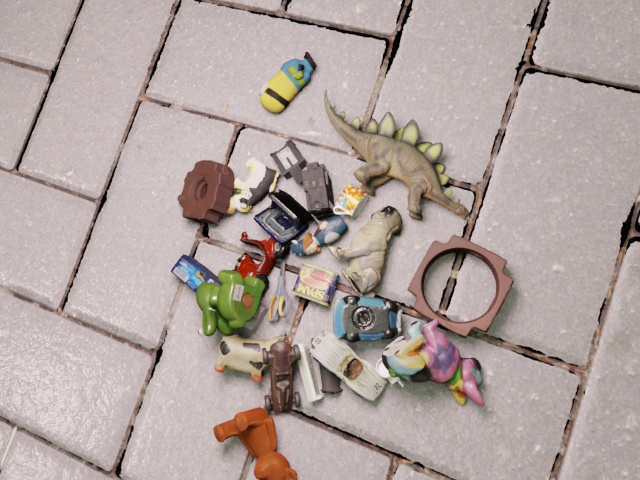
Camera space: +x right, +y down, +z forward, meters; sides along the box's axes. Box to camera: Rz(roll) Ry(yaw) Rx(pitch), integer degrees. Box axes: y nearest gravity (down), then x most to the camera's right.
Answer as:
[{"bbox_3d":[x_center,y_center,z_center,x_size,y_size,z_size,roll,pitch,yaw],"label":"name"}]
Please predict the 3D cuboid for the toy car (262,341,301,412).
[{"bbox_3d":[-0.090,0.331,1.271,0.089,0.053,0.201,-4,112,-12],"label":"toy car"}]

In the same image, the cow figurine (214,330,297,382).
[{"bbox_3d":[-0.152,0.277,1.320,0.195,0.085,0.127,12,95,1],"label":"cow figurine"}]

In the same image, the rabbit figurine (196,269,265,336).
[{"bbox_3d":[-0.230,0.152,1.294,0.170,0.121,0.159,0,83,41],"label":"rabbit figurine"}]

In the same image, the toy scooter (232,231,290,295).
[{"bbox_3d":[-0.170,0.051,1.372,0.135,0.075,0.184,31,89,21],"label":"toy scooter"}]

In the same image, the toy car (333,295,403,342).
[{"bbox_3d":[0.109,0.181,1.264,0.162,0.103,0.109,-1,88,-1],"label":"toy car"}]

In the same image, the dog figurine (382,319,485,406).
[{"bbox_3d":[0.261,0.291,1.183,0.191,0.108,0.219,-36,89,-30],"label":"dog figurine"}]

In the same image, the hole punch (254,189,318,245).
[{"bbox_3d":[-0.089,-0.057,1.351,0.142,0.116,0.092,40,109,16],"label":"hole punch"}]

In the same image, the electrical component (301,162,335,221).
[{"bbox_3d":[-0.003,-0.124,1.337,0.058,0.115,0.134,-10,76,8],"label":"electrical component"}]

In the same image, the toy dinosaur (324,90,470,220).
[{"bbox_3d":[0.172,-0.201,1.317,0.472,0.105,0.198,34,83,8],"label":"toy dinosaur"}]

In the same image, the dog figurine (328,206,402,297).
[{"bbox_3d":[0.141,0.029,1.294,0.190,0.121,0.172,-31,108,-10],"label":"dog figurine"}]

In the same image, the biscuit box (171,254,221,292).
[{"bbox_3d":[-0.291,0.117,1.396,0.203,0.062,0.059,36,91,17],"label":"biscuit box"}]

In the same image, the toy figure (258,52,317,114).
[{"bbox_3d":[-0.085,-0.415,1.424,0.180,0.082,0.089,-38,72,3],"label":"toy figure"}]

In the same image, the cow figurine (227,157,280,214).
[{"bbox_3d":[-0.178,-0.127,1.408,0.098,0.068,0.167,32,91,11],"label":"cow figurine"}]

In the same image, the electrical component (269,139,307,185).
[{"bbox_3d":[-0.070,-0.195,1.400,0.075,0.047,0.119,-38,75,6],"label":"electrical component"}]

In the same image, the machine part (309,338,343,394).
[{"bbox_3d":[0.020,0.302,1.302,0.084,0.039,0.139,-10,77,4],"label":"machine part"}]

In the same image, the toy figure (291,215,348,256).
[{"bbox_3d":[-0.004,-0.006,1.341,0.154,0.058,0.064,-35,111,6],"label":"toy figure"}]

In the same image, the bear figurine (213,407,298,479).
[{"bbox_3d":[-0.148,0.503,1.268,0.120,0.132,0.196,-33,69,31],"label":"bear figurine"}]

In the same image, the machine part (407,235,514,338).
[{"bbox_3d":[0.321,0.106,1.234,0.202,0.087,0.201,28,89,15],"label":"machine part"}]

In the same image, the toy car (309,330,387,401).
[{"bbox_3d":[0.064,0.293,1.257,0.202,0.056,0.073,40,74,-1],"label":"toy car"}]

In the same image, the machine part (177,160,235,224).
[{"bbox_3d":[-0.299,-0.126,1.408,0.179,0.056,0.179,-14,68,37],"label":"machine part"}]
